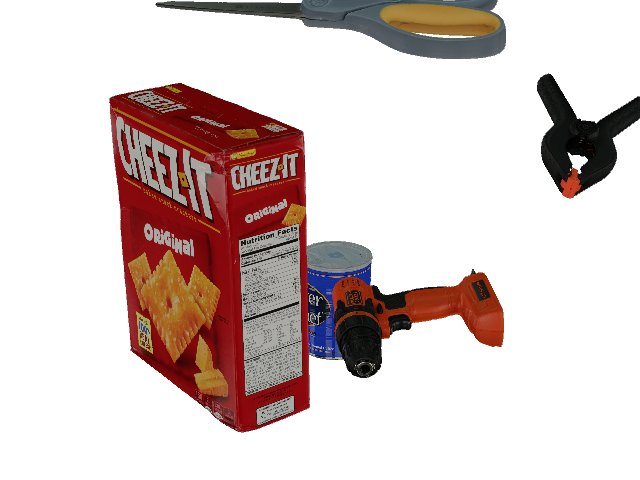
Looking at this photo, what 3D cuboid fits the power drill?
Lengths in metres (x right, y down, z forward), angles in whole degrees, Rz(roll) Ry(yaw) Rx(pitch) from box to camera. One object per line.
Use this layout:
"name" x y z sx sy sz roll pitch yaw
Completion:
"power drill" 0.108 0.091 1.207 0.187 0.057 0.184 -3 27 -3

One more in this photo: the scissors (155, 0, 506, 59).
"scissors" 0.014 -0.140 0.618 0.202 0.016 0.096 15 41 21

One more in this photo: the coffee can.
"coffee can" 0.021 0.084 1.512 0.103 0.140 0.103 0 21 0

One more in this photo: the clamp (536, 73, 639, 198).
"clamp" 0.273 -0.117 1.148 0.120 0.039 0.171 19 48 19

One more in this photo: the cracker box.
"cracker box" -0.083 0.009 0.776 0.071 0.214 0.164 -18 28 -33
